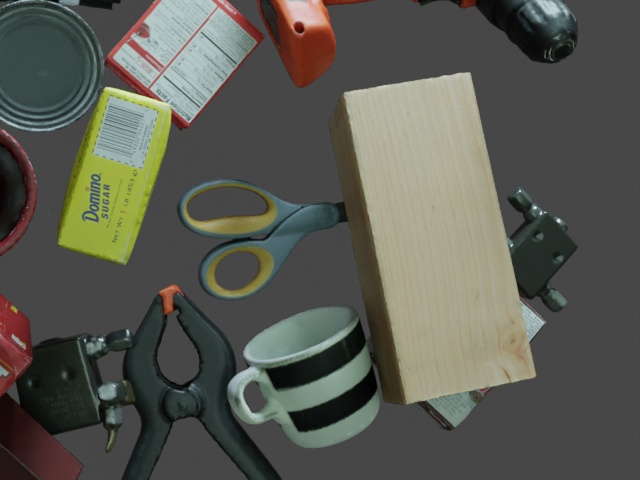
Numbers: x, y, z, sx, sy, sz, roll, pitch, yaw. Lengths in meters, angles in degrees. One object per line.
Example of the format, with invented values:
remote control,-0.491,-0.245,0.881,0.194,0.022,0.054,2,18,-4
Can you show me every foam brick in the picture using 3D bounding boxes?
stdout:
foam brick,-0.198,0.144,0.672,0.053,0.051,0.078,-42,98,11

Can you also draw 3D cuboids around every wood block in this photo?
wood block,0.073,0.001,0.731,0.090,0.090,0.206,-11,84,-7

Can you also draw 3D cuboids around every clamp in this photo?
clamp,-0.104,0.121,0.747,0.120,0.039,0.171,-17,90,-10

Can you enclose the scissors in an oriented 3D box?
scissors,-0.005,0.001,0.778,0.201,0.016,0.096,6,92,-15

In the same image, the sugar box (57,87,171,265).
sugar box,-0.132,-0.038,0.660,0.048,0.176,0.093,18,87,-16

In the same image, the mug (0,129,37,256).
mug,-0.238,-0.023,0.682,0.117,0.082,0.093,-40,101,-10

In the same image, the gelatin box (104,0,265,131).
gelatin box,-0.094,-0.132,0.742,0.073,0.030,0.089,41,82,-14

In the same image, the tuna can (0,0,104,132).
tuna can,-0.188,-0.116,0.709,0.086,0.034,0.086,-3,103,-14

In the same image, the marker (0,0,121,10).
marker,-0.195,-0.168,0.720,0.121,0.020,0.020,1,92,-15

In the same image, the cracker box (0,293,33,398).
cracker box,-0.271,0.115,0.638,0.072,0.164,0.213,44,82,-14

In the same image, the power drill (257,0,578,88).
power drill,0.059,-0.163,0.723,0.187,0.184,0.057,-16,139,-11

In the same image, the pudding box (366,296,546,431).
pudding box,0.099,0.072,0.797,0.090,0.039,0.113,44,79,-10
